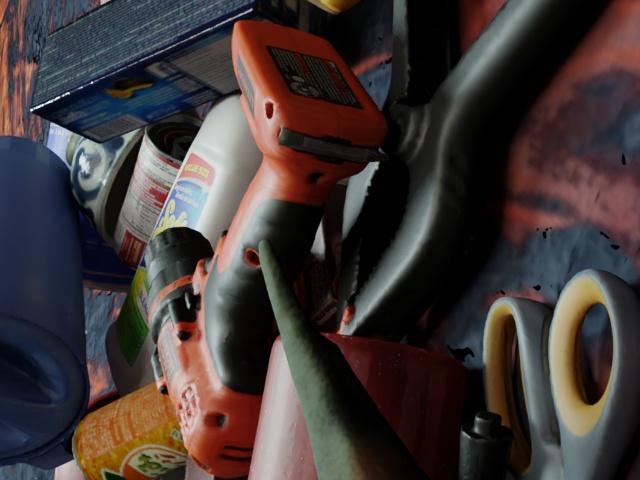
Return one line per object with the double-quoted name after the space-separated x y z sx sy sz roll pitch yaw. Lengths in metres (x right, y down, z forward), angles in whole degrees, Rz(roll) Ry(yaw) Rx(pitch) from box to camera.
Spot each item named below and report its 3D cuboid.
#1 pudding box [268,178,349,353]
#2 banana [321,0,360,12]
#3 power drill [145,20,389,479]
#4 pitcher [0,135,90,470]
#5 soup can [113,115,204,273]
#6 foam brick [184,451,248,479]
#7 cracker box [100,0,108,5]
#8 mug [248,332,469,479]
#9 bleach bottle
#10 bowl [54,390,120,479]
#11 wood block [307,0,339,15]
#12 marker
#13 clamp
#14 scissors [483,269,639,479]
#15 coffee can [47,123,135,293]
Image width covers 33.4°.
-0.004 0.001 0.561 0.090 0.039 0.113 134 139 -53 "pudding box"
0.068 -0.162 0.417 0.198 0.037 0.069 -30 29 43 "banana"
-0.038 -0.007 0.526 0.184 0.057 0.188 -119 42 -52 "power drill"
-0.223 0.037 0.753 0.243 0.144 0.149 -105 32 -54 "pitcher"
-0.105 -0.029 0.765 0.068 0.068 0.102 -112 38 -50 "soup can"
-0.042 0.121 0.587 0.051 0.052 0.078 154 121 -62 "foam brick"
-0.060 -0.246 0.675 0.214 0.072 0.164 -37 48 38 "cracker box"
0.013 0.085 0.442 0.117 0.093 0.081 129 151 -77 "mug"
-0.071 -0.010 0.693 0.251 0.068 0.103 -68 27 23 "bleach bottle"
-0.168 0.183 0.801 0.162 0.055 0.162 -177 90 -81 "bowl"
0.023 -0.219 0.485 0.206 0.090 0.090 -52 15 47 "wood block"
0.055 0.120 0.387 0.020 0.020 0.121 -149 60 -65 "marker"
0.053 -0.048 0.453 0.165 0.036 0.210 25 101 66 "clamp"
0.090 0.096 0.341 0.096 0.016 0.202 119 150 -47 "scissors"
-0.190 -0.032 0.916 0.103 0.102 0.140 -168 88 -67 "coffee can"
